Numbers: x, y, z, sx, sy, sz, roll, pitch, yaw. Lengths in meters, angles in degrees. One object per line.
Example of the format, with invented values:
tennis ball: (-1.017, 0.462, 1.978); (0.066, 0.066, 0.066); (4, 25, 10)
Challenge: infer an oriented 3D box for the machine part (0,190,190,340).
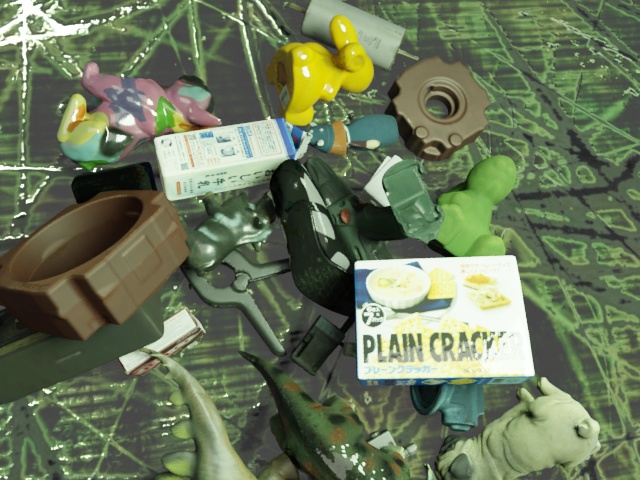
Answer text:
machine part: (-0.282, 0.025, 0.674); (0.202, 0.087, 0.201); (4, 40, 32)

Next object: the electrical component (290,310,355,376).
electrical component: (0.010, 0.136, 0.785); (0.048, 0.075, 0.119); (37, 88, 2)

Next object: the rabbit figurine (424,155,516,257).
rabbit figurine: (0.241, -0.047, 0.825); (0.121, 0.159, 0.170); (34, 89, 1)

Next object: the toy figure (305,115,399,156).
toy figure: (0.051, -0.171, 0.887); (0.154, 0.064, 0.057); (-9, 114, -4)

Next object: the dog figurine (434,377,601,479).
dog figurine: (0.264, 0.290, 0.737); (0.190, 0.172, 0.121); (-24, 68, -19)

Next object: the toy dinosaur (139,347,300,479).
toy dinosaur: (-0.117, 0.354, 0.692); (0.199, 0.105, 0.471); (-13, 85, -8)

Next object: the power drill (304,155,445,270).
power drill: (0.069, -0.047, 0.782); (0.086, 0.207, 0.232); (-26, 91, -35)

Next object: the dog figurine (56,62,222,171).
dog figurine: (-0.264, -0.178, 0.830); (0.219, 0.108, 0.191); (16, 73, -5)

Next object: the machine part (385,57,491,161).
machine part: (0.202, -0.227, 0.919); (0.179, 0.056, 0.179); (2, 74, -6)

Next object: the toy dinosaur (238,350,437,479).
toy dinosaur: (0.038, 0.277, 0.680); (0.405, 0.192, 0.131); (33, 77, 5)

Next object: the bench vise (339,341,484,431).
bench vise: (0.153, 0.153, 0.782); (0.241, 0.129, 0.223); (11, 75, -11)

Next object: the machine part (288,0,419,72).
machine part: (0.058, -0.357, 0.925); (0.243, 0.079, 0.079); (24, 74, 0)

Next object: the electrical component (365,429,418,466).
electrical component: (0.094, 0.310, 0.784); (0.094, 0.021, 0.063); (-25, 79, -11)

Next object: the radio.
radio: (-0.328, 0.113, 0.716); (0.230, 0.131, 0.073); (-21, 123, -3)

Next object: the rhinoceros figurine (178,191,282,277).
rhinoceros figurine: (-0.130, -0.021, 0.797); (0.112, 0.073, 0.190); (25, 44, 27)

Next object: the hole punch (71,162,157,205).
hole punch: (-0.300, -0.057, 0.812); (0.142, 0.092, 0.115); (-12, 110, -12)

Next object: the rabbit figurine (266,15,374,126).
rabbit figurine: (0.015, -0.282, 0.878); (0.173, 0.162, 0.122); (-8, 63, -26)

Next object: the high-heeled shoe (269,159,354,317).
high-heeled shoe: (-0.002, -0.002, 0.817); (0.086, 0.248, 0.145); (-19, 34, 20)
